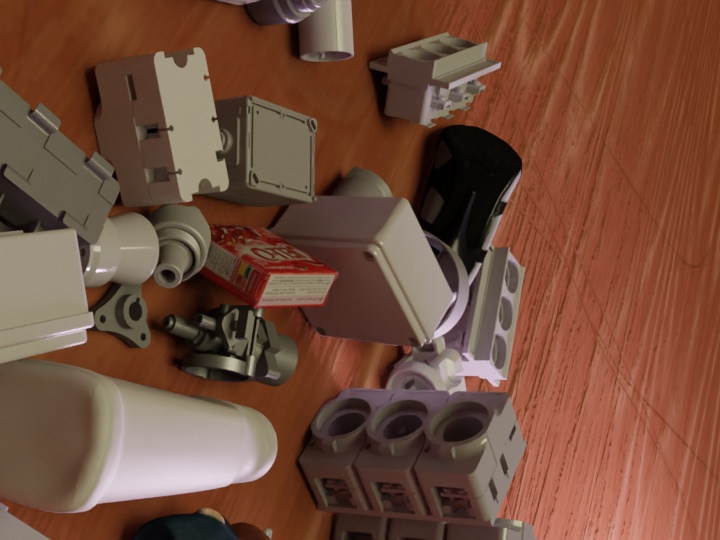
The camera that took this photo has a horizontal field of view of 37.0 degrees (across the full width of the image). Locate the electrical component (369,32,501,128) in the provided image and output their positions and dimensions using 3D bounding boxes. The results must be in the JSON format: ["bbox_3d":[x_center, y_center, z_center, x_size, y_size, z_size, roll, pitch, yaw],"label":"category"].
[{"bbox_3d":[0.069,-0.177,0.995,0.121,0.079,0.063,-33,138,-56],"label":"electrical component"}]

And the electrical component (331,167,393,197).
[{"bbox_3d":[-0.003,-0.053,0.883,0.081,0.043,0.043,-55,133,-47],"label":"electrical component"}]

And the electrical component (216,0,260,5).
[{"bbox_3d":[-0.064,-0.223,0.728,0.078,0.113,0.057,-8,92,-59],"label":"electrical component"}]

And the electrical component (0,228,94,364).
[{"bbox_3d":[-0.198,0.017,0.485,0.109,0.109,0.056,-13,96,-59],"label":"electrical component"}]

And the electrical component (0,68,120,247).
[{"bbox_3d":[-0.186,-0.058,0.546,0.121,0.063,0.078,46,50,-42],"label":"electrical component"}]

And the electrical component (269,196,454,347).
[{"bbox_3d":[0.000,0.000,0.815,0.056,0.109,0.108,-57,135,-33],"label":"electrical component"}]

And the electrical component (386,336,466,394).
[{"bbox_3d":[0.058,0.103,0.959,0.057,0.058,0.078,-32,115,-59],"label":"electrical component"}]

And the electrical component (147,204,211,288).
[{"bbox_3d":[-0.117,-0.012,0.673,0.062,0.043,0.043,-93,163,-59],"label":"electrical component"}]

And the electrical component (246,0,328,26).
[{"bbox_3d":[-0.050,-0.202,0.790,0.040,0.078,0.040,-8,101,-46],"label":"electrical component"}]

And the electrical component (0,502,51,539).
[{"bbox_3d":[-0.185,0.161,0.539,0.096,0.062,0.061,53,45,-44],"label":"electrical component"}]

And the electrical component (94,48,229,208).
[{"bbox_3d":[-0.125,-0.087,0.667,0.050,0.056,0.089,-27,110,-57],"label":"electrical component"}]

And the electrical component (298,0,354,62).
[{"bbox_3d":[-0.028,-0.210,0.854,0.043,0.043,0.081,-3,90,-59],"label":"electrical component"}]

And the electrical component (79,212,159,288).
[{"bbox_3d":[-0.152,-0.012,0.627,0.055,0.045,0.045,-3,90,-59],"label":"electrical component"}]

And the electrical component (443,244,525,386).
[{"bbox_3d":[0.117,0.043,1.057,0.078,0.063,0.121,45,50,-48],"label":"electrical component"}]

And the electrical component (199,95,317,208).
[{"bbox_3d":[-0.080,-0.080,0.738,0.096,0.061,0.061,9,80,-59],"label":"electrical component"}]

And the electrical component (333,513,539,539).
[{"bbox_3d":[0.062,0.228,0.863,0.089,0.150,0.061,34,59,-54],"label":"electrical component"}]

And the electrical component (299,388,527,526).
[{"bbox_3d":[0.040,0.138,0.833,0.089,0.150,0.061,-55,133,-46],"label":"electrical component"}]

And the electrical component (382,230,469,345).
[{"bbox_3d":[0.039,0.014,0.901,0.064,0.099,0.099,13,76,-65],"label":"electrical component"}]
